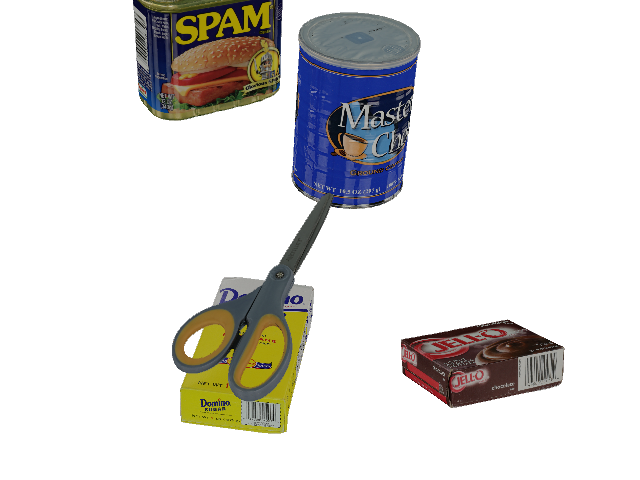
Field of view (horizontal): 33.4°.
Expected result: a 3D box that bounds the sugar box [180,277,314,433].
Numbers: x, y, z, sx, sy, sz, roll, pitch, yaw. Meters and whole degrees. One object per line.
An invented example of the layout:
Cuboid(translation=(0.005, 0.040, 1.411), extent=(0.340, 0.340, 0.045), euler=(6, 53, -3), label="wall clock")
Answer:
Cuboid(translation=(-0.063, 0.099, 0.973), extent=(0.093, 0.048, 0.176), euler=(6, 34, 4), label="sugar box")

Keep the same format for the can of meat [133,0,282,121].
Cuboid(translation=(-0.074, -0.134, 0.713), extent=(0.101, 0.084, 0.057), euler=(-17, 40, -25), label="can of meat")

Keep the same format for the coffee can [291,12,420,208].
Cuboid(translation=(0.029, -0.114, 0.931), extent=(0.103, 0.140, 0.103), euler=(3, 35, -2), label="coffee can")

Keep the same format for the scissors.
Cuboid(translation=(-0.050, 0.034, 0.797), extent=(0.096, 0.201, 0.016), euler=(1, -44, 10), label="scissors")

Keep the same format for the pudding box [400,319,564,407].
Cuboid(translation=(0.138, 0.104, 0.918), extent=(0.113, 0.039, 0.090), euler=(-6, 15, -21), label="pudding box")
